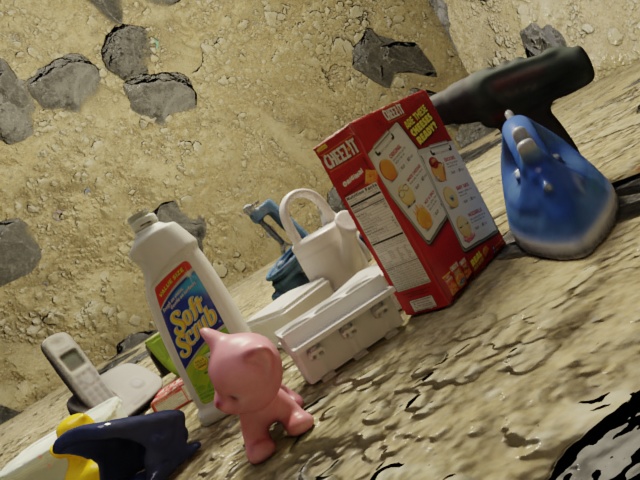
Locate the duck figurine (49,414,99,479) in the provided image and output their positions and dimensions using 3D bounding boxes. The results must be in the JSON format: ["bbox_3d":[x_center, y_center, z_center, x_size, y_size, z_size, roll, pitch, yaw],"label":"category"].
[{"bbox_3d":[-0.271,0.244,0.676,0.104,0.086,0.077,-29,4,13],"label":"duck figurine"}]

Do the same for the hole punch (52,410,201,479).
[{"bbox_3d":[-0.192,0.204,0.570,0.108,0.091,0.101,-27,5,35],"label":"hole punch"}]

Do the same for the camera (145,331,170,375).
[{"bbox_3d":[-0.294,0.208,1.220,0.143,0.101,0.136,-32,4,-25],"label":"camera"}]

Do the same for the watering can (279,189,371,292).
[{"bbox_3d":[0.010,0.002,0.917,0.172,0.194,0.101,-27,5,35],"label":"watering can"}]

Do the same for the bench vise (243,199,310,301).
[{"bbox_3d":[-0.043,0.004,1.112,0.208,0.220,0.121,-33,5,-38],"label":"bench vise"}]

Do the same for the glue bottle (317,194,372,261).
[{"bbox_3d":[0.034,-0.019,1.182,0.078,0.173,0.037,-28,4,22],"label":"glue bottle"}]

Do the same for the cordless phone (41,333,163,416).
[{"bbox_3d":[-0.362,0.219,0.949,0.094,0.185,0.148,-28,4,26],"label":"cordless phone"}]

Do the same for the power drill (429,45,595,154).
[{"bbox_3d":[0.265,-0.141,0.765,0.229,0.208,0.076,-28,5,30],"label":"power drill"}]

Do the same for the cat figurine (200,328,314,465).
[{"bbox_3d":[-0.061,0.119,0.491,0.067,0.118,0.127,-31,4,-13],"label":"cat figurine"}]

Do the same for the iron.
[{"bbox_3d":[0.237,-0.076,0.619,0.118,0.141,0.259,-28,4,20],"label":"iron"}]

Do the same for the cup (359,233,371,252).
[{"bbox_3d":[0.125,0.003,0.784,0.117,0.095,0.092,-29,4,18],"label":"cup"}]
